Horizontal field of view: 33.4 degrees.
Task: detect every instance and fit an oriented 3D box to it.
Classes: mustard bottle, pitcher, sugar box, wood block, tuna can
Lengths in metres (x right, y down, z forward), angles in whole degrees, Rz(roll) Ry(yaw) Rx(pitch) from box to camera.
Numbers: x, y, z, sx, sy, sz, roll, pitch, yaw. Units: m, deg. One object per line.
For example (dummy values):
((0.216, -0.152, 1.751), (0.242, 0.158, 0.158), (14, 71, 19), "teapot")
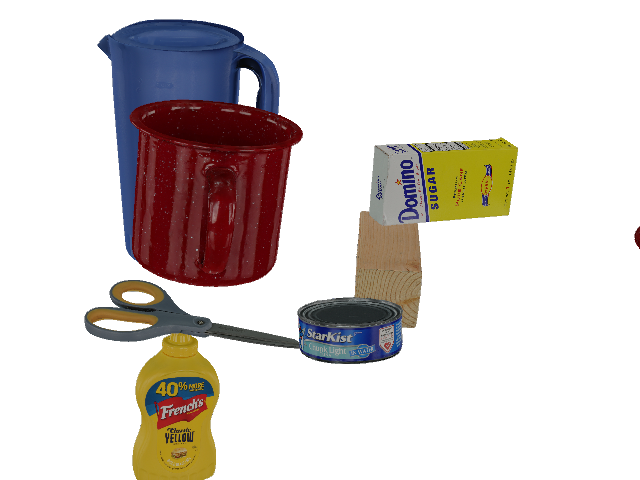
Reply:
((-0.166, 0.186, 1.235), (0.096, 0.192, 0.058), (0, 16, -17), "mustard bottle")
((-0.136, -0.096, 1.085), (0.144, 0.243, 0.149), (-11, 28, -29), "pitcher")
((0.150, -0.072, 1.299), (0.176, 0.093, 0.048), (-7, 25, -22), "sugar box")
((0.098, 0.039, 1.572), (0.091, 0.090, 0.206), (4, 25, 1), "wood block")
((0.024, 0.073, 0.868), (0.086, 0.034, 0.086), (-1, 11, 0), "tuna can")

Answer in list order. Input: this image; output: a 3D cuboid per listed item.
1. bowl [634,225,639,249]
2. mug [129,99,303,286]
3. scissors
((0.418, 0.026, 1.147), (0.162, 0.055, 0.162), (-1, 25, 0), "bowl")
((-0.058, -0.022, 0.575), (0.093, 0.081, 0.117), (3, 21, -14), "mug")
((-0.121, 0.071, 1.018), (0.201, 0.016, 0.096), (2, 33, -6), "scissors")
